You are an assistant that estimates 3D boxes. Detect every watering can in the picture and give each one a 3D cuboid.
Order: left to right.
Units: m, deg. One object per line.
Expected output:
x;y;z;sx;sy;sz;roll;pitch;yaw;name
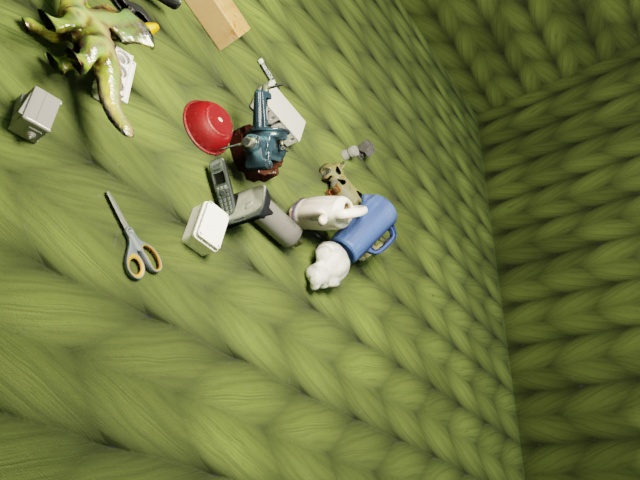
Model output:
0.005;-0.077;1.526;0.350;0.224;0.103;-16;103;-61;watering can

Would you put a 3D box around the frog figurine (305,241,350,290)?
0.022;0.081;1.562;0.161;0.122;0.136;-46;130;-67;frog figurine

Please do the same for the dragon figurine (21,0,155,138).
-0.453;-0.424;1.096;0.408;0.121;0.247;54;48;-10;dragon figurine
